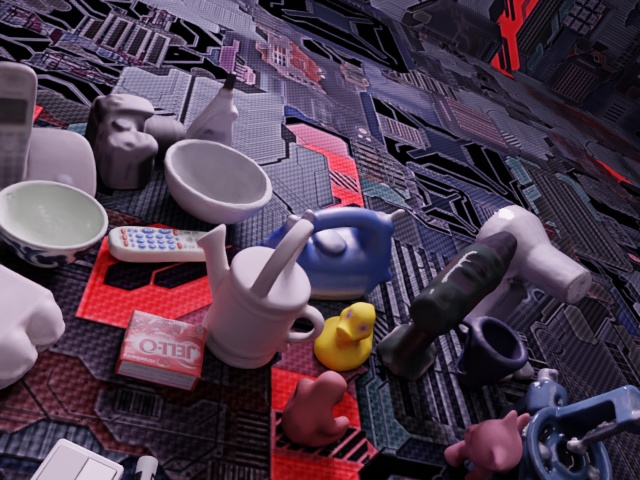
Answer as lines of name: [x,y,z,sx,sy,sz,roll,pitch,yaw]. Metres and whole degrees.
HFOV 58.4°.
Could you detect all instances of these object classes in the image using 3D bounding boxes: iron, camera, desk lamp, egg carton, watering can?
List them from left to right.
egg carton: [-0.330,0.073,0.549,0.150,0.069,0.107,28,33,-4]
camera: [-0.270,-0.157,0.869,0.137,0.100,0.143,-1,44,-38]
watering can: [-0.069,0.051,0.669,0.173,0.194,0.101,22,34,-13]
iron: [0.008,0.003,0.840,0.259,0.141,0.118,1,43,-37]
desk lamp: [0.313,0.081,0.911,0.118,0.213,0.202,3,42,-35]

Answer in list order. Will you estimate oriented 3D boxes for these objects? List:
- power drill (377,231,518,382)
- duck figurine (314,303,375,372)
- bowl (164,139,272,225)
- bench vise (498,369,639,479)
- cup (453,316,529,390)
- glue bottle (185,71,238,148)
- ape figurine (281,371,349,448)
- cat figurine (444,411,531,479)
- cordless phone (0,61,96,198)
power drill: [0.173,0.092,0.792,0.075,0.208,0.230,41,35,16]
duck figurine: [0.046,0.118,0.769,0.077,0.086,0.105,41,35,15]
bowl: [-0.162,-0.076,0.871,0.168,0.074,0.167,21,35,-15]
bench vise: [0.304,0.225,0.710,0.122,0.219,0.207,16,36,-21]
cup: [0.229,0.168,0.840,0.117,0.095,0.092,33,33,3]
glue bottle: [-0.168,-0.197,0.935,0.078,0.173,0.037,7,40,-32]
ape figurine: [0.001,0.184,0.643,0.076,0.092,0.077,-2,45,-40]
cat figurine: [0.218,0.249,0.704,0.128,0.117,0.067,-10,51,-45]
cordless phone: [-0.339,-0.122,0.692,0.148,0.185,0.094,-11,51,-46]
